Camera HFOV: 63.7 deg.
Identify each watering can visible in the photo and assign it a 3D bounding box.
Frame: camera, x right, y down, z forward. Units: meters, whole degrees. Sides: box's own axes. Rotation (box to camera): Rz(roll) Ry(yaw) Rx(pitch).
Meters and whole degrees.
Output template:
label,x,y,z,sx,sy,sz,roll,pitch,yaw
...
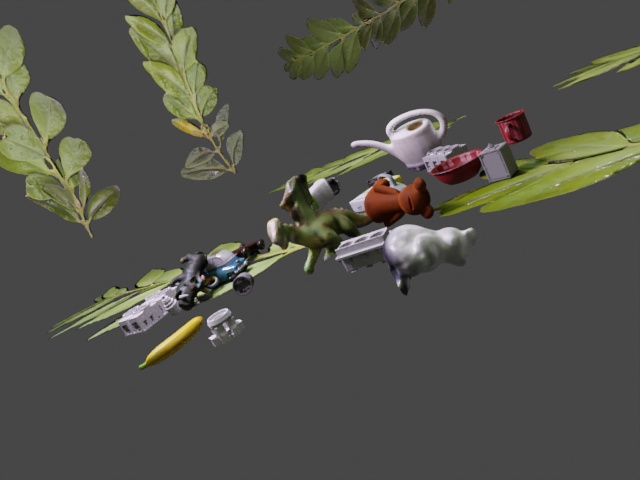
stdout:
label,x,y,z,sx,sy,sz,roll,pitch,yaw
watering can,0.304,-0.342,1.854,0.345,0.221,0.106,-20,32,28

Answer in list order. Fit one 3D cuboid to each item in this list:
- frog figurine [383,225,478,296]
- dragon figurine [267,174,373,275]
label,x,y,z,sx,sy,sz,roll,pitch,yaw
frog figurine,0.199,0.010,0.930,0.158,0.123,0.138,-35,-10,18
dragon figurine,0.004,-0.068,1.345,0.121,0.241,0.418,-23,14,42
